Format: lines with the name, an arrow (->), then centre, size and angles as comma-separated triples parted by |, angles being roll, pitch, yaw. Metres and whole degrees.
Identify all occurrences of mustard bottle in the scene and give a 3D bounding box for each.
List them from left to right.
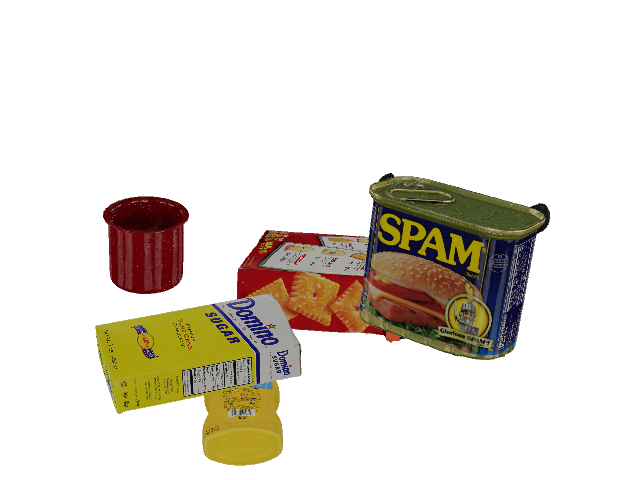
mustard bottle -> -0.099, 0.205, 1.349 | 0.096, 0.058, 0.191 | -3, 26, -3

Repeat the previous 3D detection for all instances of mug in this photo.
mug -> -0.201, 0.002, 1.190 | 0.093, 0.081, 0.117 | -19, 34, -38

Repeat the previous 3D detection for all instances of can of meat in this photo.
can of meat -> 0.074, 0.016, 0.636 | 0.102, 0.084, 0.057 | 18, 23, 30

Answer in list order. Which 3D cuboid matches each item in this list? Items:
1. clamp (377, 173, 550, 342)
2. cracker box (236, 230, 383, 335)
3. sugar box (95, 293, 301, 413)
clamp -> 0.090, 0.010, 0.936 | 0.165, 0.036, 0.209 | 17, 42, 25
cracker box -> 0.030, 0.046, 1.140 | 0.214, 0.072, 0.164 | 4, 15, 6
sugar box -> -0.115, 0.102, 0.999 | 0.176, 0.048, 0.093 | -12, 33, -15
